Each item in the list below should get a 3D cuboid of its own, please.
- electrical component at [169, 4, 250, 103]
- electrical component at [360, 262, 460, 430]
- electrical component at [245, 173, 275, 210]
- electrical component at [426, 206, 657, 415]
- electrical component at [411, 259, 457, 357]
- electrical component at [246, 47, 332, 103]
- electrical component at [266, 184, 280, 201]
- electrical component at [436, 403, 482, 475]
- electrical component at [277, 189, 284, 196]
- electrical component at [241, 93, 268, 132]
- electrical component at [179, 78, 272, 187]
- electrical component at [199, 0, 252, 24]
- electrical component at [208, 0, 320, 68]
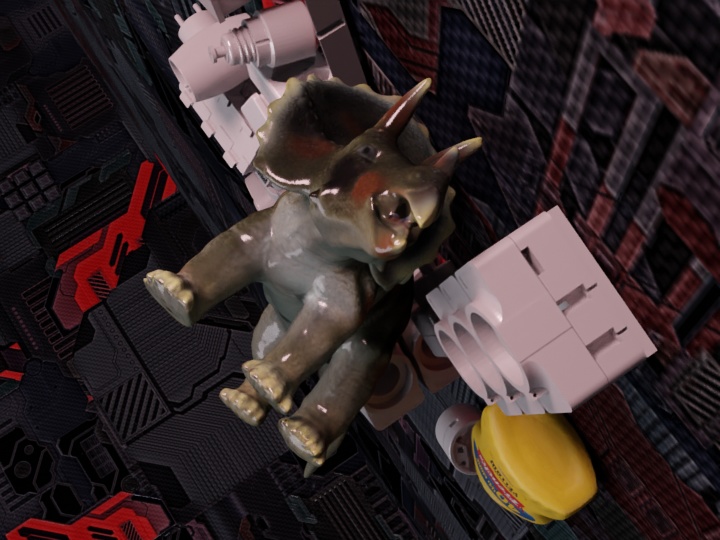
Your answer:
[{"bbox_3d":[-0.130,-0.195,0.925,0.079,0.077,0.043,54,170,16],"label":"electrical component"},{"bbox_3d":[0.014,0.029,0.857,0.060,0.105,0.186,43,164,55],"label":"electrical component"},{"bbox_3d":[-0.081,-0.078,1.193,0.099,0.064,0.099,56,-175,-7],"label":"electrical component"},{"bbox_3d":[0.090,0.031,0.602,0.089,0.062,0.150,56,171,4],"label":"electrical component"},{"bbox_3d":[0.059,0.018,0.767,0.076,0.047,0.066,57,171,-1],"label":"electrical component"},{"bbox_3d":[-0.041,-0.125,0.797,0.083,0.047,0.075,54,170,17],"label":"electrical component"},{"bbox_3d":[-0.077,-0.096,1.092,0.045,0.045,0.055,53,170,21],"label":"electrical component"},{"bbox_3d":[0.101,0.155,1.000,0.055,0.055,0.047,60,174,-22],"label":"electrical component"},{"bbox_3d":[-0.045,-0.064,1.027,0.055,0.047,0.055,55,171,13],"label":"electrical component"},{"bbox_3d":[-0.051,-0.113,0.886,0.099,0.048,0.100,58,171,-8],"label":"electrical component"},{"bbox_3d":[-0.111,-0.146,1.000,0.121,0.063,0.078,53,129,22],"label":"electrical component"},{"bbox_3d":[-0.115,-0.263,0.669,0.105,0.060,0.186,50,169,35],"label":"electrical component"},{"bbox_3d":[-0.066,-0.158,0.740,0.040,0.078,0.040,160,90,-75],"label":"electrical component"}]
